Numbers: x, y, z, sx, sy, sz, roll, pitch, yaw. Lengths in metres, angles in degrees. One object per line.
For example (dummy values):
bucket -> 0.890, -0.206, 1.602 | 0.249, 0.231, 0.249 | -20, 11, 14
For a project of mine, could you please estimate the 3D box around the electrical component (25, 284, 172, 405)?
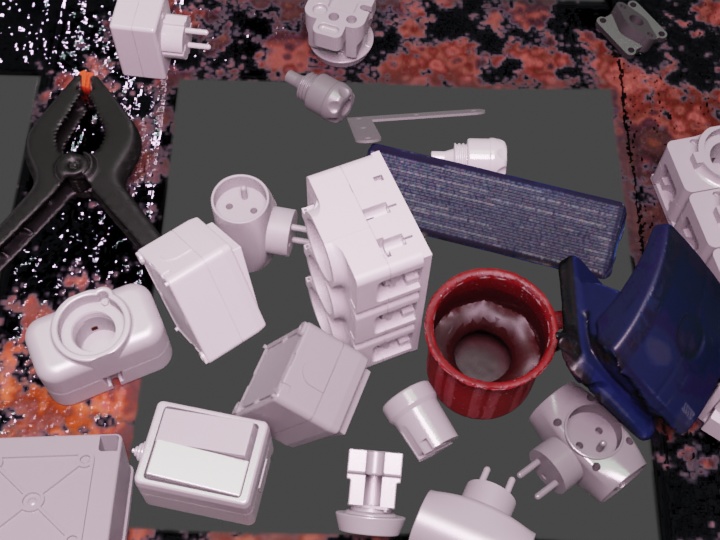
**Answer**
electrical component -> -0.192, 0.052, 0.790 | 0.095, 0.059, 0.053 | -22, 64, -12

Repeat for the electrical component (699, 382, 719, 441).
electrical component -> 0.298, 0.108, 0.765 | 0.096, 0.061, 0.061 | 40, 68, 18

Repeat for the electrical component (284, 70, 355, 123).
electrical component -> -0.037, -0.152, 0.915 | 0.061, 0.035, 0.035 | 31, 66, 17

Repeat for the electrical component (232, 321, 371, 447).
electrical component -> -0.042, 0.086, 0.763 | 0.061, 0.096, 0.061 | 32, 63, -16

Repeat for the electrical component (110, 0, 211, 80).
electrical component -> -0.167, -0.201, 0.922 | 0.077, 0.065, 0.047 | 7, 62, 3

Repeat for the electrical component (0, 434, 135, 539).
electrical component -> -0.212, 0.168, 0.715 | 0.109, 0.056, 0.108 | -2, 46, -2

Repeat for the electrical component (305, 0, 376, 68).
electrical component -> -0.016, -0.214, 0.936 | 0.058, 0.057, 0.078 | 17, 63, 8

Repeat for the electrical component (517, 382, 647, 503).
electrical component -> 0.147, 0.131, 0.760 | 0.079, 0.044, 0.077 | -32, 67, -20

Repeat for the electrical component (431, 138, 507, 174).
electrical component -> 0.089, -0.091, 0.885 | 0.061, 0.035, 0.035 | 1, 62, 3

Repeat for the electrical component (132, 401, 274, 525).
electrical component -> -0.114, 0.132, 0.747 | 0.096, 0.061, 0.061 | 11, 62, 5

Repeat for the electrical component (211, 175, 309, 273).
electrical component -> -0.072, -0.032, 0.826 | 0.079, 0.077, 0.044 | 10, 62, 4

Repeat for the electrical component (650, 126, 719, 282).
electrical component -> 0.301, -0.035, 0.842 | 0.089, 0.061, 0.150 | -10, 63, -6

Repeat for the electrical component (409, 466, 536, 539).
electrical component -> 0.083, 0.171, 0.739 | 0.077, 0.043, 0.079 | 20, 54, 14

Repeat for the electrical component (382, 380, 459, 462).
electrical component -> 0.044, 0.109, 0.775 | 0.040, 0.040, 0.046 | -28, 71, -14

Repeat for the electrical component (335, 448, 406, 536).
electrical component -> 0.009, 0.153, 0.740 | 0.048, 0.066, 0.055 | 5, 81, 2

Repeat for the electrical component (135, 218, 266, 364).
electrical component -> -0.111, 0.018, 0.794 | 0.061, 0.096, 0.062 | -33, 37, -17

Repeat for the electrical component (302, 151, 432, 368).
electrical component -> 0.000, 0.000, 0.769 | 0.062, 0.150, 0.089 | -20, 64, -11
